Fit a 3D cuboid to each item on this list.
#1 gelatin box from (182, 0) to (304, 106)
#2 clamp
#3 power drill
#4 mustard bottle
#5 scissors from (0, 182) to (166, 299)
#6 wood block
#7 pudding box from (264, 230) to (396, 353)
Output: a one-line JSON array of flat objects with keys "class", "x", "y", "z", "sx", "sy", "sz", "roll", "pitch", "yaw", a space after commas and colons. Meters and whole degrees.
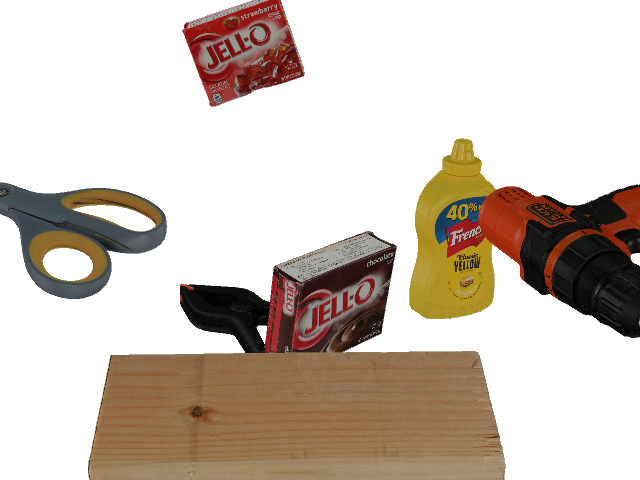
[{"class": "gelatin box", "x": -0.067, "y": -0.166, "z": 0.931, "sx": 0.089, "sy": 0.073, "sz": 0.030, "roll": -18, "pitch": 23, "yaw": 5}, {"class": "clamp", "x": -0.092, "y": 0.094, "z": 1.256, "sx": 0.210, "sy": 0.036, "sz": 0.164, "roll": 13, "pitch": 23, "yaw": 27}, {"class": "power drill", "x": 0.228, "y": -0.003, "z": 0.737, "sx": 0.187, "sy": 0.057, "sz": 0.185, "roll": -12, "pitch": 29, "yaw": -20}, {"class": "mustard bottle", "x": 0.146, "y": -0.015, "z": 1.144, "sx": 0.096, "sy": 0.192, "sz": 0.058, "roll": -8, "pitch": 22, "yaw": -24}, {"class": "scissors", "x": -0.196, "y": -0.012, "z": 0.655, "sx": 0.202, "sy": 0.016, "sz": 0.096, "roll": 9, "pitch": 44, "yaw": 9}, {"class": "wood block", "x": -0.013, "y": 0.121, "z": 0.583, "sx": 0.206, "sy": 0.090, "sz": 0.091, "roll": 0, "pitch": 34, "yaw": -2}, {"class": "pudding box", "x": 0.008, "y": 0.050, "z": 0.877, "sx": 0.039, "sy": 0.090, "sz": 0.113, "roll": 31, "pitch": 37, "yaw": 34}]
